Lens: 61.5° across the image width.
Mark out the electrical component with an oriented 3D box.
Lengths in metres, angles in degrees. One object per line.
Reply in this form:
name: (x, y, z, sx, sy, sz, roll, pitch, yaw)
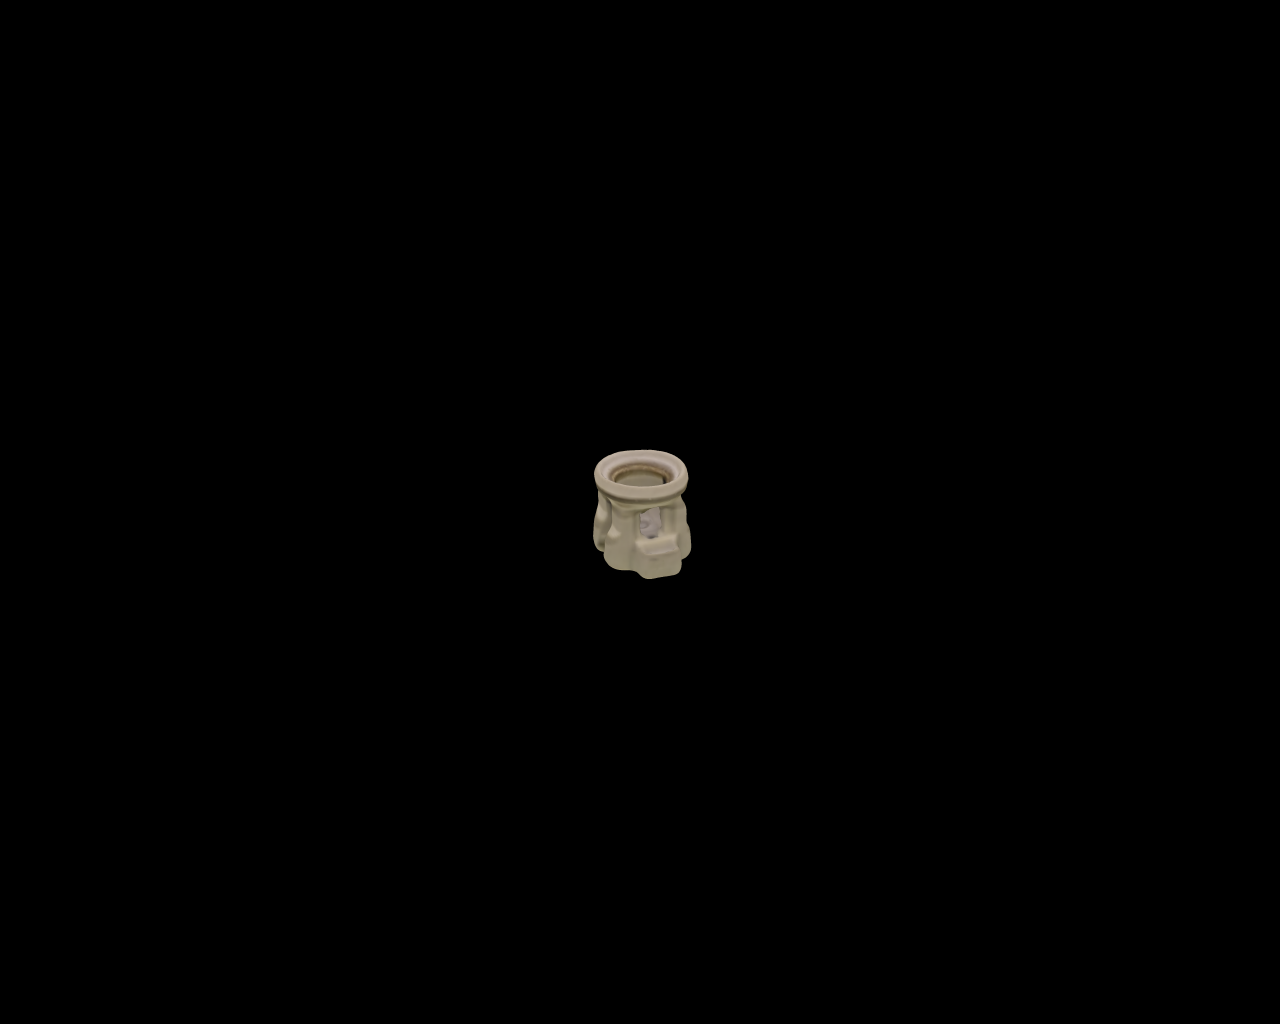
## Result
electrical component: (0.001, -0.003, 0.650, 0.058, 0.056, 0.078, -9, 30, -16)
